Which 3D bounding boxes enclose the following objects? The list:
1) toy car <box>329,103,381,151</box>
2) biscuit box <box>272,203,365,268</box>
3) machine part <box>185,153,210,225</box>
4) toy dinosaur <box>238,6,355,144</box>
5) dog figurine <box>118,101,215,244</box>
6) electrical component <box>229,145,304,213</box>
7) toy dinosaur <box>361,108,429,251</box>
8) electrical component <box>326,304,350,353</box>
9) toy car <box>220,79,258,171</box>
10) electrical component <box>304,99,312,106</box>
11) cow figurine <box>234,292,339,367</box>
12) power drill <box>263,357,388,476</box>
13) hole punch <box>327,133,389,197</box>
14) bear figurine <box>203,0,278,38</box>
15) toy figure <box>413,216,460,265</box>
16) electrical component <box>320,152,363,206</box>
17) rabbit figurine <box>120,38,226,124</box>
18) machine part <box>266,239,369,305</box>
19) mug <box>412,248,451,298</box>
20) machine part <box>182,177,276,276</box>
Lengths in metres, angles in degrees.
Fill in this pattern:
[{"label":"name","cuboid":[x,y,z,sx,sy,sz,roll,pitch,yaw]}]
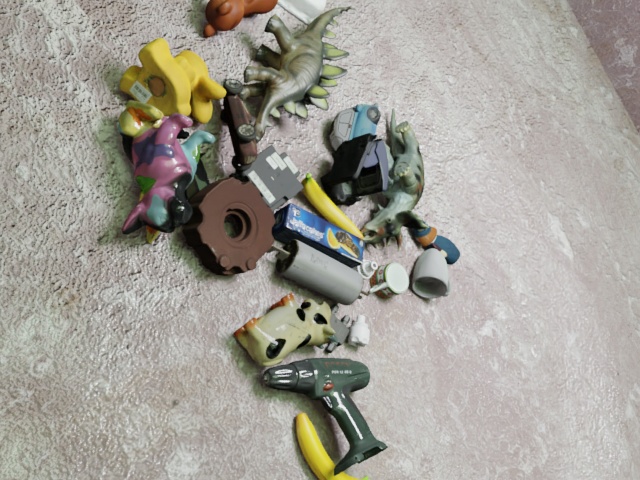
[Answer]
[{"label":"toy car","cuboid":[0.074,-0.248,1.252,0.103,0.109,0.161,19,72,-6]},{"label":"biscuit box","cuboid":[-0.002,-0.003,1.111,0.202,0.063,0.059,26,58,-29]},{"label":"machine part","cuboid":[-0.230,-0.095,0.987,0.084,0.039,0.139,-4,77,-34]},{"label":"toy dinosaur","cuboid":[-0.042,-0.387,1.173,0.198,0.105,0.471,25,64,-11]},{"label":"dog figurine","cuboid":[-0.284,-0.109,0.906,0.108,0.192,0.219,45,65,-70]},{"label":"electrical component","cuboid":[-0.101,-0.121,1.084,0.134,0.058,0.114,-43,102,-40]},{"label":"toy dinosaur","cuboid":[0.199,-0.149,1.295,0.192,0.131,0.405,62,33,-35]},{"label":"electrical component","cuboid":[0.027,0.180,1.088,0.063,0.021,0.094,44,52,-16]},{"label":"toy car","cuboid":[-0.154,-0.223,1.028,0.053,0.089,0.202,-5,52,-17]},{"label":"electrical component","cuboid":[-0.035,-0.343,1.230,0.078,0.045,0.102,48,51,-15]},{"label":"cow figurine","cuboid":[-0.049,0.168,0.994,0.195,0.085,0.127,-28,85,-44]},{"label":"power drill","cuboid":[0.019,0.310,0.975,0.232,0.086,0.207,0,48,-44]},{"label":"hole punch","cuboid":[0.090,-0.155,1.139,0.092,0.142,0.116,27,73,-26]},{"label":"bear figurine","cuboid":[-0.183,-0.518,1.141,0.196,0.120,0.132,-36,93,-35]},{"label":"toy figure","cuboid":[0.281,0.002,1.332,0.154,0.064,0.058,38,91,-14]},{"label":"electrical component","cuboid":[0.043,-0.135,1.207,0.075,0.048,0.119,-12,80,-41]},{"label":"rabbit figurine","cuboid":[-0.254,-0.301,0.999,0.162,0.122,0.173,35,33,-10]},{"label":"machine part","cuboid":[0.001,0.066,1.075,0.243,0.079,0.079,30,57,-26]},{"label":"mug","cuboid":[0.275,0.079,1.284,0.109,0.081,0.107,32,47,-19]},{"label":"machine part","cuboid":[-0.160,-0.026,0.977,0.179,0.056,0.179,7,80,-43]}]
